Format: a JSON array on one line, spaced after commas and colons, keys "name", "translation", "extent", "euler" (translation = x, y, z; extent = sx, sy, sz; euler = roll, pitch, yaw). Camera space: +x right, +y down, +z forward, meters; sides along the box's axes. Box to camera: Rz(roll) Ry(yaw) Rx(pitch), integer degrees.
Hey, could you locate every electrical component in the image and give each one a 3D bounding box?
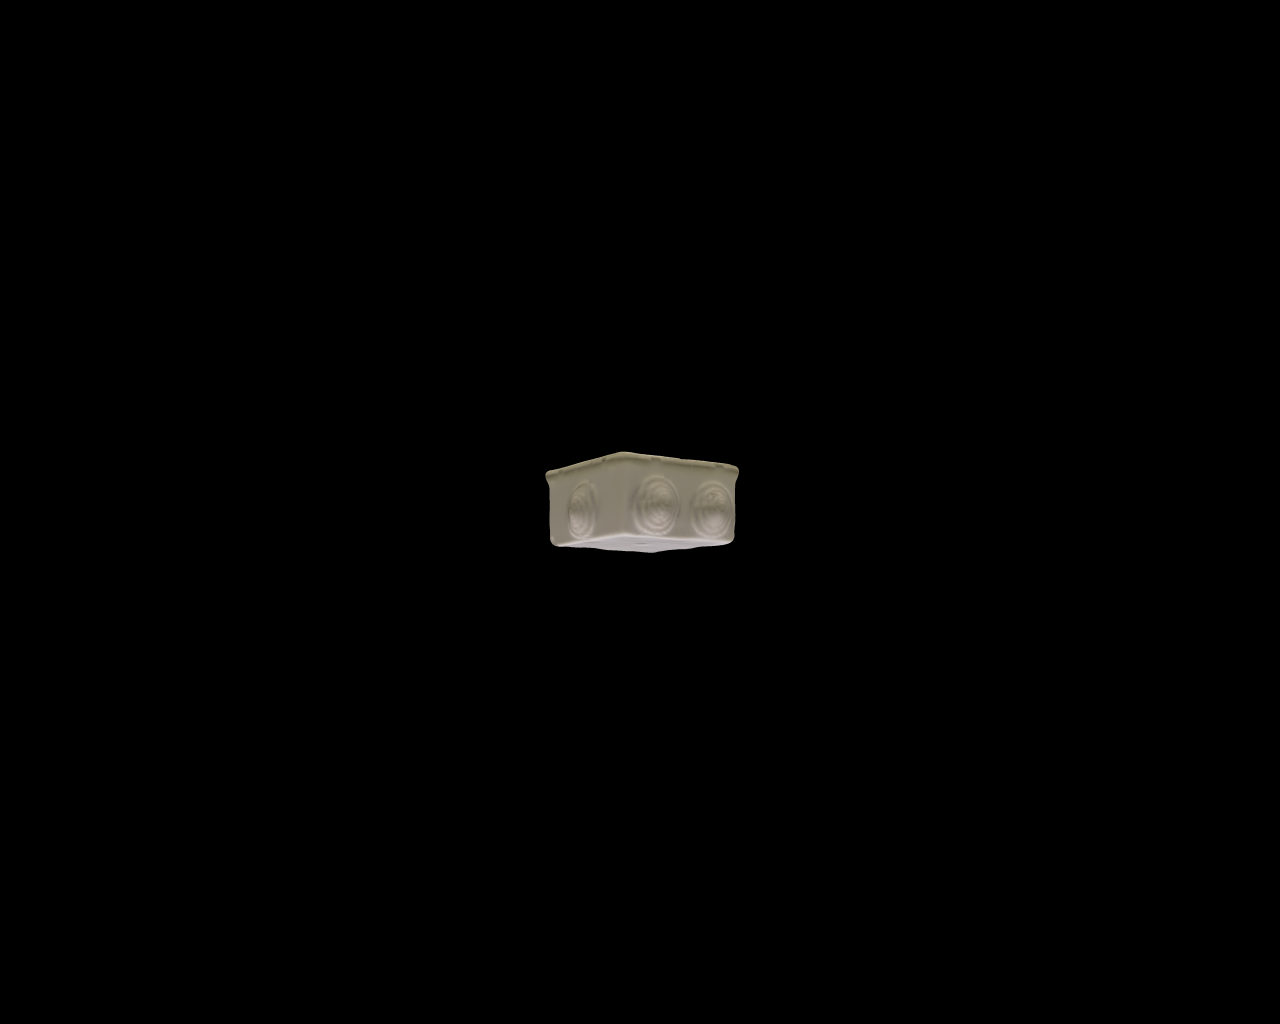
[{"name": "electrical component", "translation": [0.001, -0.003, 0.650], "extent": [0.100, 0.048, 0.099], "euler": [5, -9, -36]}]
